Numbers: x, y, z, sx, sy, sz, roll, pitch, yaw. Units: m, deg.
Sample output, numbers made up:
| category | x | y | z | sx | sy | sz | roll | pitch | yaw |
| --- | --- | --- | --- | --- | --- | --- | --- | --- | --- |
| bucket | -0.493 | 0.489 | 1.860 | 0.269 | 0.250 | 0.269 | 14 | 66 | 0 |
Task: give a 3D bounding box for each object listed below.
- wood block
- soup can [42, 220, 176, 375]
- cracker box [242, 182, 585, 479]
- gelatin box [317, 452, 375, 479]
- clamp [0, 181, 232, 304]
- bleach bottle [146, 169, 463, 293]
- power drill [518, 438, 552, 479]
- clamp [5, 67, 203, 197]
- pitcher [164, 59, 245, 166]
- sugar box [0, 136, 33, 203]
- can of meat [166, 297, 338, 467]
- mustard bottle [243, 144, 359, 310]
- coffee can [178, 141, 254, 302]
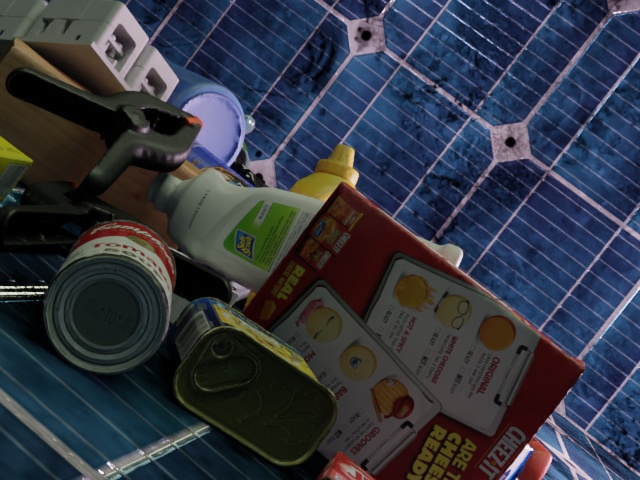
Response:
| category | x | y | z | sx | sy | sz | roll | pitch | yaw |
| --- | --- | --- | --- | --- | --- | --- | --- | --- | --- |
| wood block | -0.200 | -0.073 | 0.914 | 0.206 | 0.090 | 0.091 | 36 | 3 | -20 |
| soup can | -0.117 | 0.030 | 0.604 | 0.068 | 0.068 | 0.102 | 37 | 5 | -11 |
| cracker box | 0.054 | 0.087 | 0.765 | 0.214 | 0.164 | 0.072 | 38 | 6 | 14 |
| gelatin box | 0.034 | 0.167 | 0.628 | 0.089 | 0.030 | 0.073 | 38 | 4 | 6 |
| clamp | -0.153 | -0.003 | 0.762 | 0.164 | 0.036 | 0.210 | 22 | 5 | -19 |
| bleach bottle | -0.019 | 0.002 | 0.862 | 0.251 | 0.102 | 0.068 | 25 | -17 | 6 |
| power drill | 0.169 | 0.207 | 1.172 | 0.187 | 0.057 | 0.185 | 35 | 4 | -30 |
| clamp | -0.162 | -0.092 | 0.833 | 0.120 | 0.039 | 0.171 | 54 | 27 | 8 |
| pitcher | -0.200 | -0.145 | 1.195 | 0.243 | 0.149 | 0.145 | 25 | -30 | 48 |
| sugar box | -0.282 | -0.091 | 0.700 | 0.176 | 0.048 | 0.093 | 39 | 4 | 5 |
| can of meat | -0.047 | 0.085 | 0.674 | 0.102 | 0.057 | 0.084 | 36 | 3 | -19 |
| mustard bottle | -0.007 | 0.001 | 0.993 | 0.058 | 0.191 | 0.096 | 13 | -12 | 34 |
| coffee can | -0.106 | -0.022 | 1.047 | 0.140 | 0.103 | 0.102 | 39 | 4 | 17 |
